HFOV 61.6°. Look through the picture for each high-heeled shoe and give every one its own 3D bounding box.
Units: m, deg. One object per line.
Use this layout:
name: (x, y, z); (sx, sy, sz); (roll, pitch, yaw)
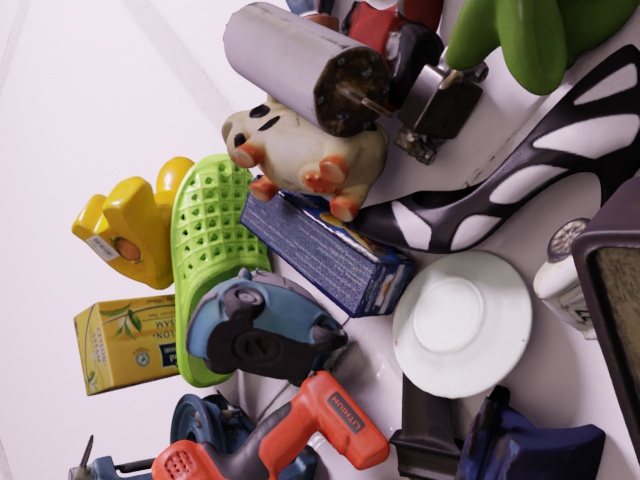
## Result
high-heeled shoe: (0.129, -0.066, 0.428); (0.249, 0.086, 0.145); (2, 100, 29)

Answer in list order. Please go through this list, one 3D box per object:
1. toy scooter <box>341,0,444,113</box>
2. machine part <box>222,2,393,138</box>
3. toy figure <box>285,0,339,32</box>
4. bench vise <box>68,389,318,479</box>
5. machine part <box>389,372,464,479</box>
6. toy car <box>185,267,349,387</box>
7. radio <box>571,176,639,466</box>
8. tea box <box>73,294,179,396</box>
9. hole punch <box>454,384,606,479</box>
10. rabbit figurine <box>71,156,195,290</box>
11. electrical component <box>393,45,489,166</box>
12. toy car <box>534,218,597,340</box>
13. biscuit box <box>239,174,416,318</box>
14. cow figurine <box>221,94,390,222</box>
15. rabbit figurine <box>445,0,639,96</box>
toy scooter: (0.057, -0.213, 0.498); (0.135, 0.075, 0.183); (19, 99, 38)
machine part: (-0.018, -0.156, 0.480); (0.243, 0.079, 0.079); (41, 116, 42)
toy figure: (-0.009, -0.237, 0.563); (0.058, 0.064, 0.154); (-7, 91, 3)
bench vise: (-0.133, 0.249, 0.570); (0.224, 0.240, 0.128); (47, 123, 47)
machine part: (0.098, 0.156, 0.493); (0.084, 0.039, 0.138); (0, 92, 45)
toy car: (-0.053, 0.082, 0.569); (0.103, 0.162, 0.109); (-91, 20, -52)
radio: (0.235, 0.077, 0.278); (0.131, 0.073, 0.229); (-3, 119, 53)
tea box: (-0.198, 0.120, 0.653); (0.068, 0.169, 0.098); (-27, 75, 37)
hole punch: (0.151, 0.185, 0.404); (0.092, 0.115, 0.142); (21, 104, 30)
rabbit figurine: (-0.184, -0.033, 0.665); (0.162, 0.173, 0.122); (43, 131, -20)
electrical component: (0.102, -0.109, 0.456); (0.102, 0.078, 0.045); (-57, 50, 23)
toy car: (0.232, -0.012, 0.342); (0.073, 0.056, 0.201); (39, 119, -12)
biscuit box: (-0.001, -0.002, 0.546); (0.203, 0.059, 0.062); (38, 114, 39)
cow figurine: (-0.022, -0.098, 0.534); (0.195, 0.127, 0.085); (15, 140, 34)
rabbit figurine: (0.141, -0.187, 0.364); (0.121, 0.170, 0.159); (31, 109, 36)
